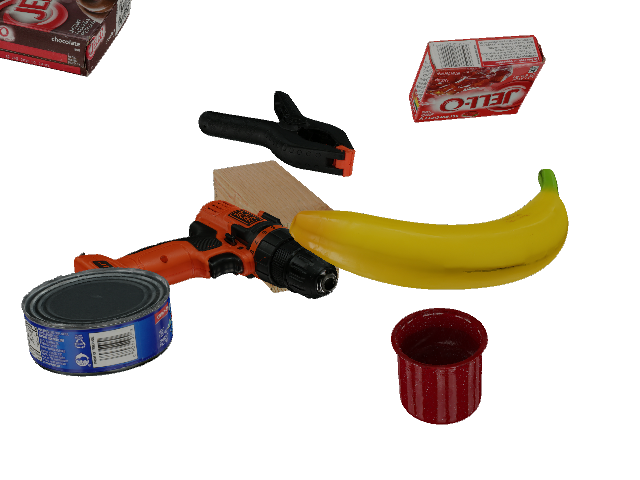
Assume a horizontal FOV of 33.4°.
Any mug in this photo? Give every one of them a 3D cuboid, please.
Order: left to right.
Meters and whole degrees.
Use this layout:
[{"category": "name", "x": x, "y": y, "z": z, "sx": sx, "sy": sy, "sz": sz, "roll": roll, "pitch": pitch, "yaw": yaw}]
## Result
[{"category": "mug", "x": 0.121, "y": 0.119, "z": 1.060, "sx": 0.093, "sy": 0.081, "sz": 0.117, "roll": 7, "pitch": 36, "yaw": 19}]

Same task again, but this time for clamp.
[{"category": "clamp", "x": -0.040, "y": -0.106, "z": 1.083, "sx": 0.120, "sy": 0.039, "sz": 0.172, "roll": -22, "pitch": 37, "yaw": -30}]

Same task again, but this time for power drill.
[{"category": "power drill", "x": -0.102, "y": 0.029, "z": 0.924, "sx": 0.187, "sy": 0.057, "sz": 0.185, "roll": -20, "pitch": 29, "yaw": -33}]

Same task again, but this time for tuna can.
[{"category": "tuna can", "x": -0.130, "y": 0.047, "z": 0.629, "sx": 0.086, "sy": 0.034, "sz": 0.086, "roll": -2, "pitch": 20, "yaw": 1}]

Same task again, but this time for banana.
[{"category": "banana", "x": 0.078, "y": 0.000, "z": 0.617, "sx": 0.197, "sy": 0.037, "sz": 0.070, "roll": -9, "pitch": 42, "yaw": -32}]

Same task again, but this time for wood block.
[{"category": "wood block", "x": -0.059, "y": -0.022, "z": 1.347, "sx": 0.090, "sy": 0.090, "sz": 0.206, "roll": -10, "pitch": 26, "yaw": -22}]

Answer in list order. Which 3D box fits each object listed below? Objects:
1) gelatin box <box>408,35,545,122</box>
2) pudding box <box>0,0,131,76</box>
[{"category": "gelatin box", "x": 0.120, "y": -0.124, "z": 0.827, "sx": 0.089, "sy": 0.030, "sz": 0.073, "roll": -5, "pitch": -24, "yaw": -11}, {"category": "pudding box", "x": -0.203, "y": -0.175, "z": 0.823, "sx": 0.090, "sy": 0.039, "sz": 0.113, "roll": 13, "pitch": 36, "yaw": 2}]
